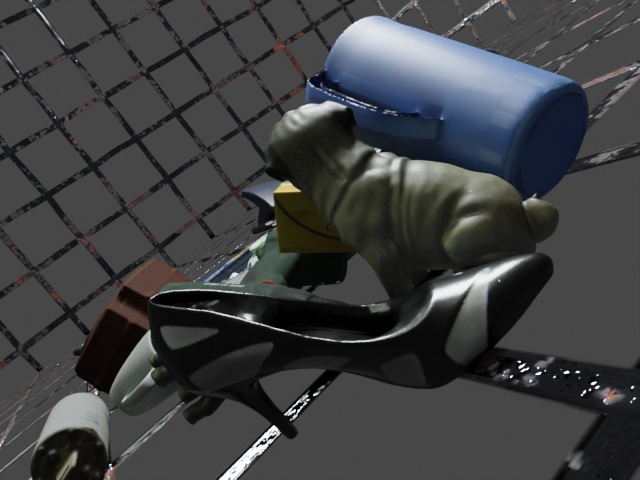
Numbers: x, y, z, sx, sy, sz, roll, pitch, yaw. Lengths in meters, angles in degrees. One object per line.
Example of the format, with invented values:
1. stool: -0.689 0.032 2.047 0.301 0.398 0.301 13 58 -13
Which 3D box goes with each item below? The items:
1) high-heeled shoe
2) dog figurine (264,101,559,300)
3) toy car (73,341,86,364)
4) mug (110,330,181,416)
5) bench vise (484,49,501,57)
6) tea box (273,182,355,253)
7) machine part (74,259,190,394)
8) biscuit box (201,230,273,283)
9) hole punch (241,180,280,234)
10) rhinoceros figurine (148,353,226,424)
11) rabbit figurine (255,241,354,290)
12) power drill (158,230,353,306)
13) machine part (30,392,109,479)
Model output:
1. high-heeled shoe: 0.010 0.038 0.352 0.249 0.145 0.086 -36 11 13
2. dog figurine: 0.065 -0.046 0.422 0.172 0.190 0.121 -31 12 20
3. toy car: -0.409 0.210 1.104 0.202 0.089 0.053 -35 10 1
4. mug: -0.216 0.177 0.677 0.107 0.081 0.110 -46 14 16
5. bench vise: 0.185 -0.183 0.713 0.224 0.128 0.241 -34 42 -30
6. tea box: 0.045 -0.032 0.556 0.170 0.068 0.098 0 18 10
7. machine part: -0.318 0.145 0.918 0.201 0.087 0.201 -56 5 16
8. biscuit box: -0.151 0.066 0.976 0.203 0.062 0.059 -40 10 -21
9. hole punch: -0.074 -0.070 1.012 0.142 0.092 0.116 -17 4 -36
10. rhinoceros figurine: -0.128 0.127 0.605 0.112 0.073 0.190 -39 11 -7
11. rabbit figurine: -0.002 -0.002 0.750 0.159 0.121 0.170 -46 -5 -16
12. power drill: -0.034 0.054 0.552 0.232 0.085 0.207 -4 23 21
13. machine part: -0.290 0.235 0.637 0.079 0.079 0.243 -40 10 -18
